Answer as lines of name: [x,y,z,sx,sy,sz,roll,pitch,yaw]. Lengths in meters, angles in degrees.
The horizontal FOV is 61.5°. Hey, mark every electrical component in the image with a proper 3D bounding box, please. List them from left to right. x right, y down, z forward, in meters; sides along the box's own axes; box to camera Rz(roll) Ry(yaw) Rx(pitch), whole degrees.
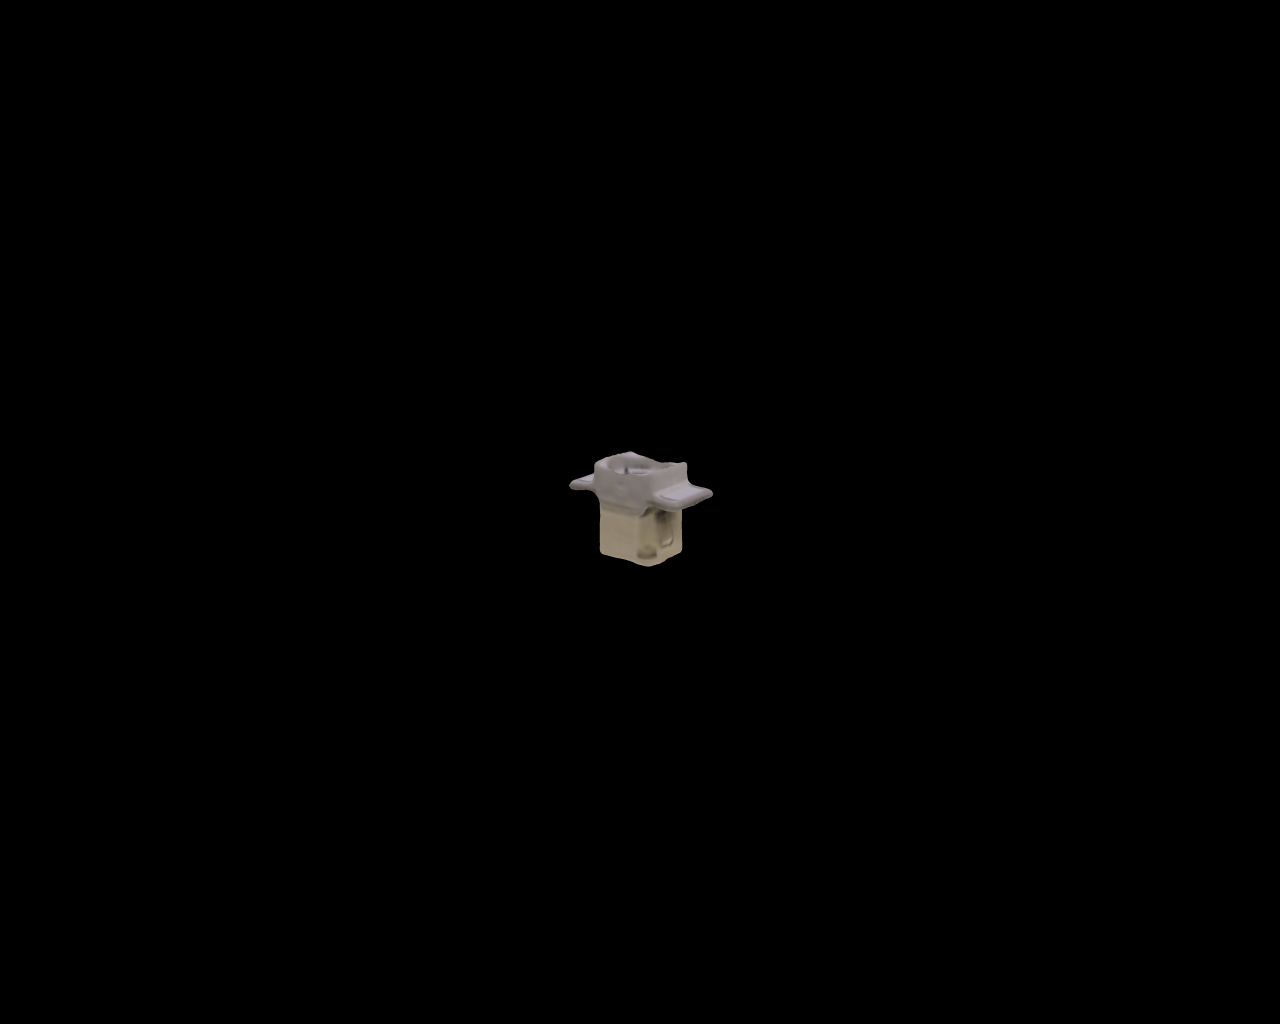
electrical component: [0.001,-0.003,0.650,0.081,0.063,0.042,14,22,36]
